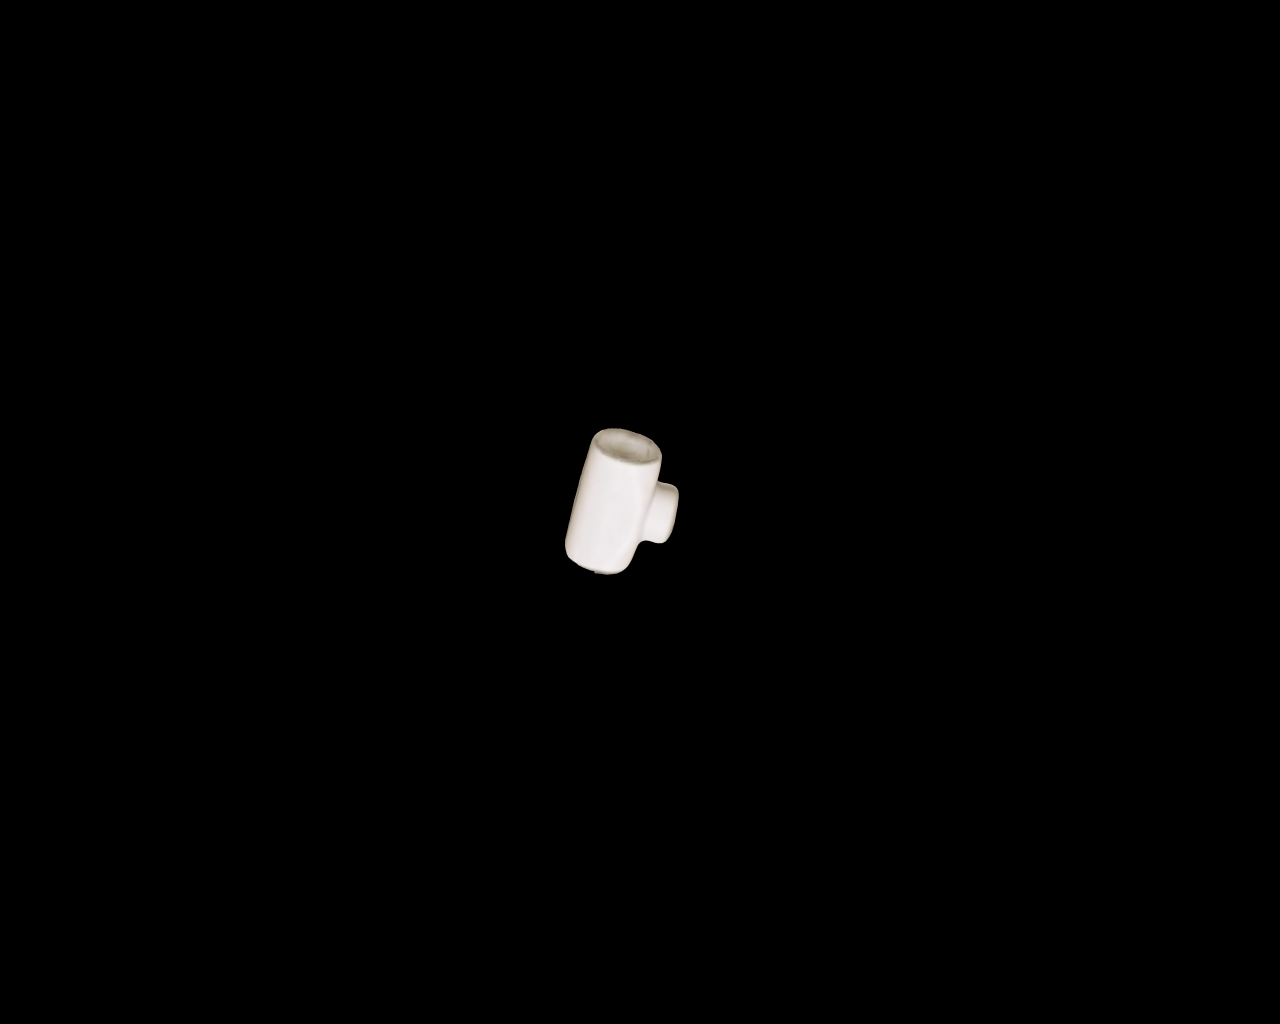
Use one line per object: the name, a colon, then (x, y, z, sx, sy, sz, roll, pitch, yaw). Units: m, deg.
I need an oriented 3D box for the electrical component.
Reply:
electrical component: (0.001, -0.003, 0.650, 0.079, 0.077, 0.044, 13, 28, -7)
